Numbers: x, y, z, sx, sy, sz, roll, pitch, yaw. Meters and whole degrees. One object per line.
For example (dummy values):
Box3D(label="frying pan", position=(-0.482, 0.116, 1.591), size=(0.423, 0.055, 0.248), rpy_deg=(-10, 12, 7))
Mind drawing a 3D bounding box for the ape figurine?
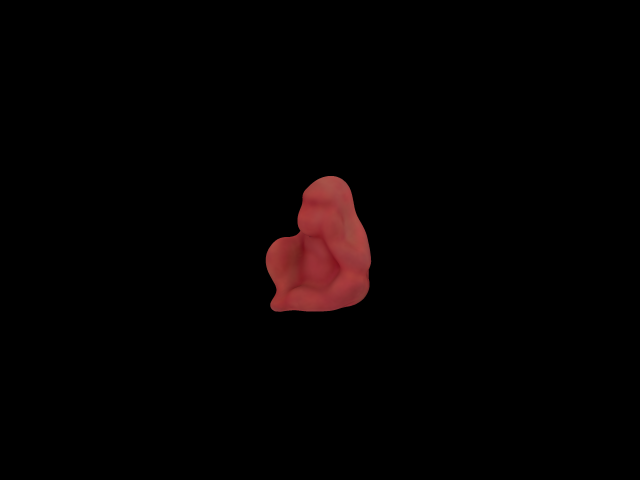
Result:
Box3D(label="ape figurine", position=(0.004, 0.001, 0.400), size=(0.076, 0.092, 0.077), rpy_deg=(-11, 16, -41))
